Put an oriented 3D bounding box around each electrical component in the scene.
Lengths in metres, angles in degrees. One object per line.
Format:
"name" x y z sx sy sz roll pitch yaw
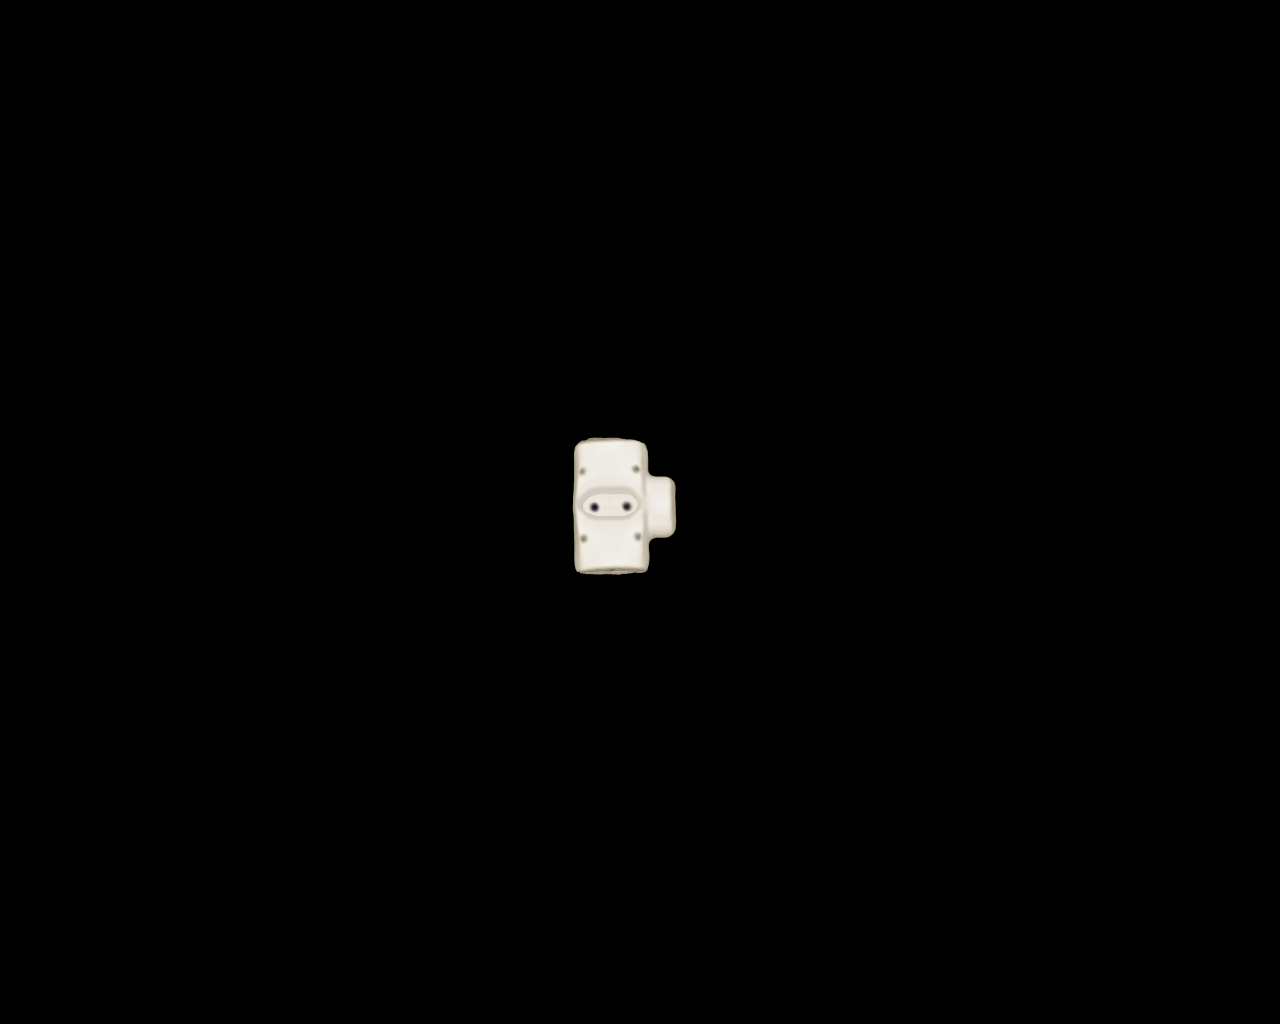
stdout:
"electrical component" 0.001 -0.003 0.650 0.079 0.077 0.043 0 -7 0
